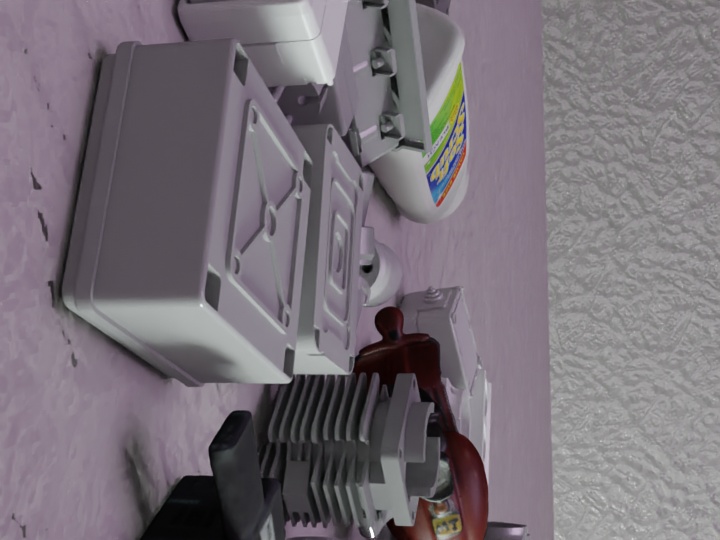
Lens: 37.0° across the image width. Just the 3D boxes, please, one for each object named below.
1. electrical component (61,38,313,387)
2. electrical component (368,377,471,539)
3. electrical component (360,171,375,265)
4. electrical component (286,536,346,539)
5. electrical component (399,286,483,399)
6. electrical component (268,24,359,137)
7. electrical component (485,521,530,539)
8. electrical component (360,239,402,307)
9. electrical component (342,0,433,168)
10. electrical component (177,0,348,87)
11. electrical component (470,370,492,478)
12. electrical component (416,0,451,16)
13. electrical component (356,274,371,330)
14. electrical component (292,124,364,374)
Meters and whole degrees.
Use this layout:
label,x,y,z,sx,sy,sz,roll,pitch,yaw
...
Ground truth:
label,x,y,z,sx,sy,sz,roll,pitch,yaw
electrical component,-0.062,-0.019,0.429,0.108,0.056,0.108,57,35,-64
electrical component,0.051,0.169,0.850,0.089,0.062,0.150,60,32,-62
electrical component,-0.013,-0.031,0.647,0.045,0.045,0.055,3,86,-76
electrical component,-0.020,0.181,0.585,0.095,0.054,0.059,65,27,-58
electrical component,0.062,0.059,0.921,0.061,0.061,0.096,-60,138,-62
electrical component,-0.035,-0.097,0.561,0.076,0.047,0.065,-73,157,-52
electrical component,0.097,0.216,0.795,0.089,0.050,0.055,31,60,-73
electrical component,0.000,0.000,0.697,0.055,0.045,0.045,24,66,-74
electrical component,-0.004,-0.127,0.639,0.063,0.079,0.121,-35,128,-38
electrical component,-0.042,-0.140,0.506,0.061,0.062,0.096,68,25,-54
electrical component,0.085,0.156,0.983,0.078,0.063,0.121,59,33,-63
electrical component,0.045,-0.240,0.884,0.099,0.048,0.099,-77,160,-44
electrical component,-0.022,0.029,0.611,0.048,0.048,0.062,67,33,-56
electrical component,-0.037,-0.008,0.526,0.078,0.057,0.113,49,42,-69
